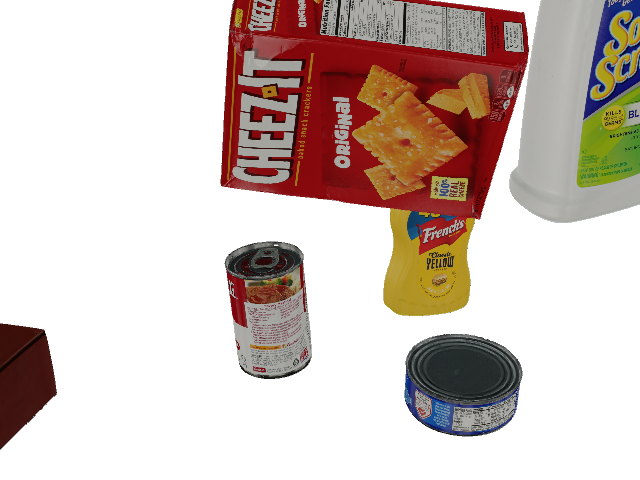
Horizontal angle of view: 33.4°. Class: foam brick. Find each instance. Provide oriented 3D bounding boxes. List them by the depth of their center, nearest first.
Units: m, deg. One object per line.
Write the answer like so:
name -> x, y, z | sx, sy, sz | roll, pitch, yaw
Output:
foam brick -> -0.220, 0.096, 0.703 | 0.053, 0.051, 0.078 | 6, 29, 23

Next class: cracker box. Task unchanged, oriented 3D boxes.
cracker box -> 0.035, -0.102, 0.812 | 0.213, 0.072, 0.164 | 7, -41, -2

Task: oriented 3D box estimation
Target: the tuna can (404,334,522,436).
tuna can -> 0.105, 0.107, 0.795 | 0.086, 0.034, 0.086 | 1, 29, -1

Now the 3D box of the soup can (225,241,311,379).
soup can -> -0.044, 0.061, 0.932 | 0.068, 0.102, 0.068 | -4, 26, 2

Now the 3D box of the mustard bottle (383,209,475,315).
mustard bottle -> 0.121, -0.016, 1.156 | 0.096, 0.192, 0.058 | -4, 20, -20

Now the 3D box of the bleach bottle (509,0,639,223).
bleach bottle -> 0.173, -0.140, 0.652 | 0.102, 0.251, 0.068 | -14, 31, -19
